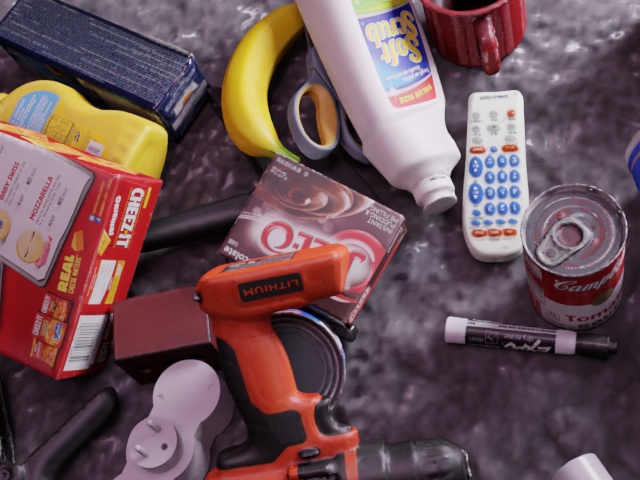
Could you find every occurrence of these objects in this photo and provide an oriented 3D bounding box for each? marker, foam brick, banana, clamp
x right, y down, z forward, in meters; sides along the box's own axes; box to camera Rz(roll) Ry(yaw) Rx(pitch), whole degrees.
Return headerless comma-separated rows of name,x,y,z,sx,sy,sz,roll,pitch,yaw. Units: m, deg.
marker,0.150,0.070,0.763,0.121,0.020,0.020,5,66,17
foam brick,-0.113,0.072,0.814,0.078,0.053,0.051,-12,61,9
banana,-0.045,-0.135,0.887,0.069,0.037,0.197,16,52,-13
clamp,-0.038,-0.047,0.862,0.210,0.036,0.164,10,63,17
clamp,-0.237,0.172,0.806,0.120,0.039,0.171,17,70,24

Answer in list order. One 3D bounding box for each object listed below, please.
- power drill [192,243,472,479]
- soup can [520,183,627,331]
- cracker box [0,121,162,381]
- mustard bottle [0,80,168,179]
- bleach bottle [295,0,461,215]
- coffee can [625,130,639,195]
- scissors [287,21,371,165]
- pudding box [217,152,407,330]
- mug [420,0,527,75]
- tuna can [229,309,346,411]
power drill,-0.001,0.100,0.721,0.184,0.057,0.187,-10,95,4
soup can,0.175,0.015,0.736,0.068,0.102,0.068,-6,63,12
cracker box,-0.248,-0.005,0.849,0.214,0.072,0.164,20,97,23
mustard bottle,-0.226,-0.084,0.915,0.192,0.058,0.096,24,97,25
bleach bottle,0.055,-0.133,0.857,0.102,0.068,0.251,-3,61,-37
coffee can,0.279,-0.014,0.723,0.103,0.102,0.140,-16,62,7
scissors,0.014,-0.137,0.888,0.096,0.016,0.201,24,46,-21
pudding box,-0.005,0.001,0.792,0.113,0.039,0.090,27,79,16
mug,0.127,-0.185,0.860,0.093,0.081,0.117,-16,61,6
tuna can,-0.024,0.092,0.769,0.086,0.033,0.086,0,95,3
